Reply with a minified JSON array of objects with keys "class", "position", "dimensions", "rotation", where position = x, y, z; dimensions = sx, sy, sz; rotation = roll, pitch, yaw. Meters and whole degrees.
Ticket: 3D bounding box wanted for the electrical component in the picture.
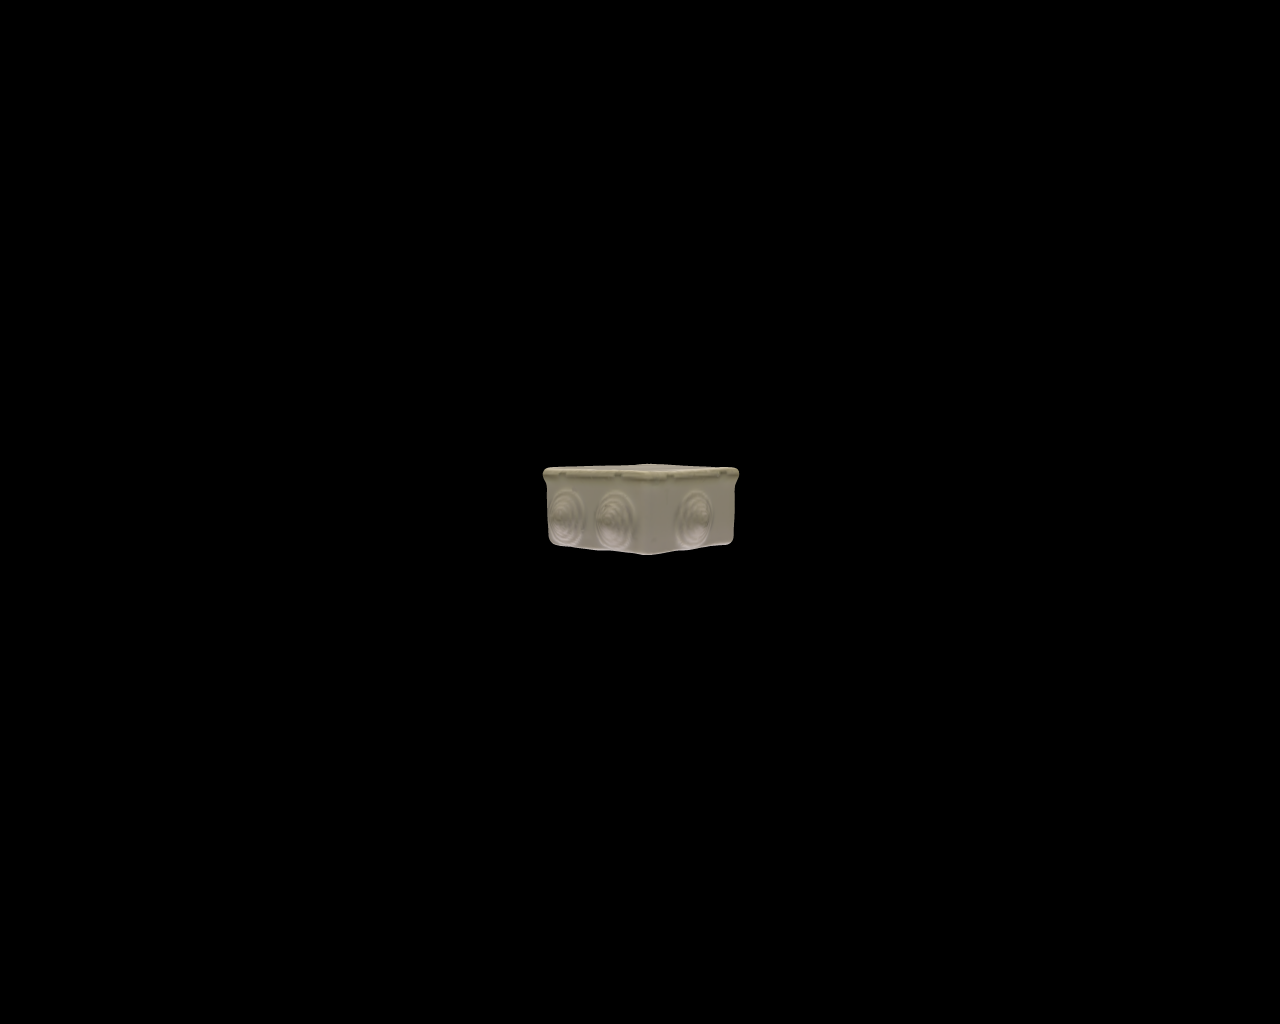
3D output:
[{"class":"electrical component","position":[0.001,-0.003,0.650],"dimensions":[0.100,0.048,0.100],"rotation":[4,6,43]}]
